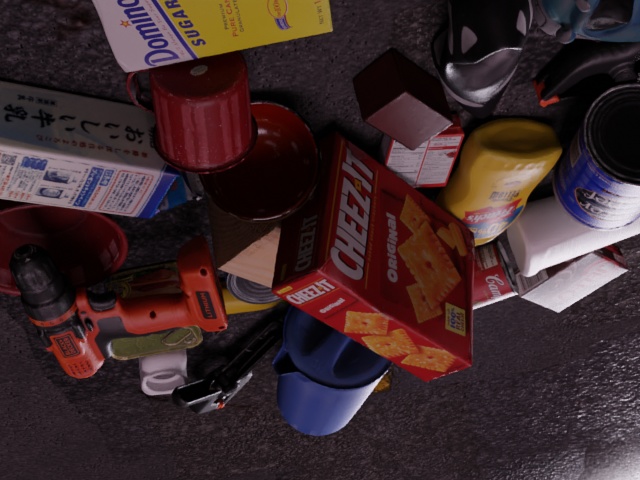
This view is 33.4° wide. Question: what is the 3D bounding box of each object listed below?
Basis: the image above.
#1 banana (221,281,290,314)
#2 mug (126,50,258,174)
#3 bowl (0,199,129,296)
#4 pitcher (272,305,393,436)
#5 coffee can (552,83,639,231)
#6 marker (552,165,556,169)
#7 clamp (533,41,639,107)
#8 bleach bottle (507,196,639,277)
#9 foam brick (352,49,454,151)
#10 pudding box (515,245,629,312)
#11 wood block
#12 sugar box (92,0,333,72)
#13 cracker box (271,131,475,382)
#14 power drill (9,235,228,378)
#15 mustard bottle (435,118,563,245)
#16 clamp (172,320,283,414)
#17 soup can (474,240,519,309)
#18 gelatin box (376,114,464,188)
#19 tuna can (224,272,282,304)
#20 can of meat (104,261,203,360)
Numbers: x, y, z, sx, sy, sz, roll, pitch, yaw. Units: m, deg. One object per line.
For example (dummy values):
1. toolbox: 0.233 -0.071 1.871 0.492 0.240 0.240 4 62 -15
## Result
1. banana: -0.129 0.078 1.237 0.197 0.037 0.070 -8 145 -6
2. mug: -0.111 -0.121 0.905 0.117 0.093 0.081 20 145 15
3. bowl: -0.270 -0.008 1.043 0.162 0.055 0.162 -8 147 -6
4. pitcher: 0.019 0.154 1.314 0.149 0.145 0.243 17 153 1
5. coffee can: 0.292 -0.078 1.042 0.103 0.103 0.140 -10 164 -2
6. marker: 0.283 -0.082 1.141 0.121 0.020 0.020 1 145 -19
7. clamp: 0.290 -0.164 1.000 0.172 0.039 0.120 -22 144 28
8. bleach bottle: 0.340 -0.034 1.195 0.251 0.068 0.102 -17 159 0
9. foam brick: 0.076 -0.127 0.976 0.051 0.053 0.078 -33 142 29
10. pudding box: 0.309 0.040 1.317 0.089 0.039 0.114 22 134 -41
11. wood block: -0.008 0.001 1.110 0.090 0.091 0.205 -34 142 32
12. sugar box: -0.083 -0.189 0.835 0.176 0.048 0.093 -14 148 1
13. cracker box: 0.061 0.019 1.038 0.072 0.164 0.213 -26 134 39
14. power drill: -0.194 0.054 1.053 0.187 0.057 0.184 -13 138 0
15. mustard bottle: 0.174 -0.047 1.124 0.096 0.058 0.192 -5 148 -20
16. clamp: -0.115 0.173 1.356 0.164 0.036 0.210 -34 168 -15
17. soup can: 0.176 0.049 1.264 0.102 0.068 0.068 -21 146 15
18. gelatin box: 0.097 -0.088 1.063 0.073 0.030 0.089 -4 147 -10
19. tuna can: -0.064 0.032 1.177 0.086 0.034 0.086 -6 136 -6
20. can of meat: -0.185 0.077 1.174 0.102 0.084 0.057 -10 147 -3
